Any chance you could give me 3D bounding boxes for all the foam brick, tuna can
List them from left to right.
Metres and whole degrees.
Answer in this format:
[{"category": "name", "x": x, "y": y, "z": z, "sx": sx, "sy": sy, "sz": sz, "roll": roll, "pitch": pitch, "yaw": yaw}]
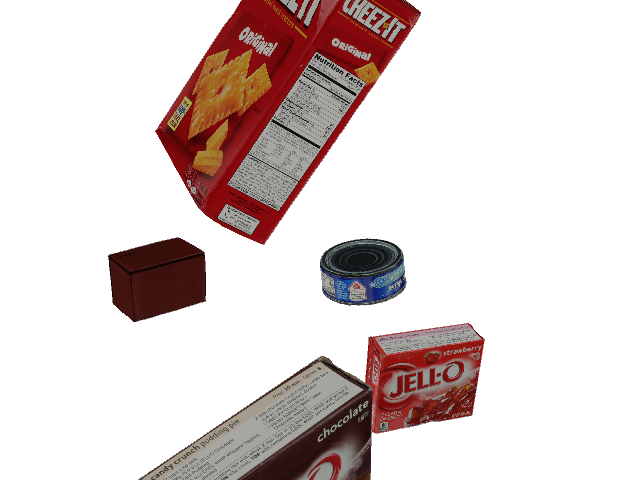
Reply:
[{"category": "foam brick", "x": -0.153, "y": 0.035, "z": 1.007, "sx": 0.078, "sy": 0.051, "sz": 0.053, "roll": -15, "pitch": 25, "yaw": -30}, {"category": "tuna can", "x": 0.043, "y": 0.030, "z": 1.072, "sx": 0.086, "sy": 0.034, "sz": 0.086, "roll": -6, "pitch": 25, "yaw": 2}]

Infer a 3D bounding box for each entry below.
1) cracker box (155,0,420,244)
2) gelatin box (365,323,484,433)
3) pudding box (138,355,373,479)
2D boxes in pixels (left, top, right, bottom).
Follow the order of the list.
[{"category": "cracker box", "x": -0.036, "y": -0.129, "z": 0.842, "sx": 0.072, "sy": 0.214, "sz": 0.164, "roll": 26, "pitch": 16, "yaw": -31}, {"category": "gelatin box", "x": 0.079, "y": 0.107, "z": 0.829, "sx": 0.089, "sy": 0.073, "sz": 0.030, "roll": -7, "pitch": 29, "yaw": -20}, {"category": "pudding box", "x": -0.026, "y": 0.118, "z": 0.490, "sx": 0.039, "sy": 0.090, "sz": 0.113, "roll": 30, "pitch": 47, "yaw": 34}]
